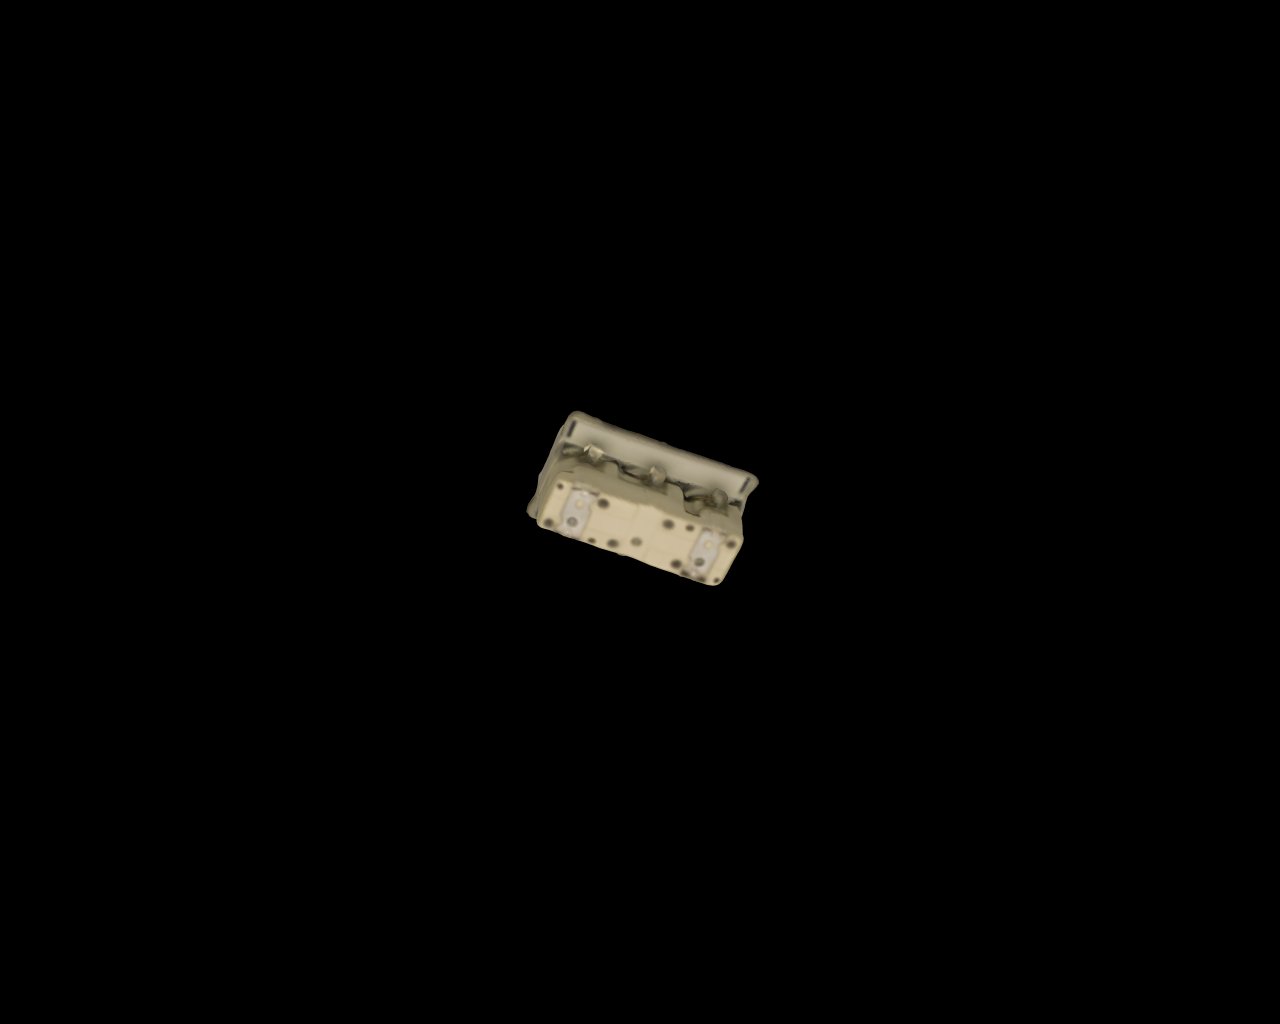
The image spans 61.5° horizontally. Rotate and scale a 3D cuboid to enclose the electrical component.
[{"bbox_3d":[0.001,-0.003,0.650,0.121,0.078,0.063,20,31,-13],"label":"electrical component"}]
